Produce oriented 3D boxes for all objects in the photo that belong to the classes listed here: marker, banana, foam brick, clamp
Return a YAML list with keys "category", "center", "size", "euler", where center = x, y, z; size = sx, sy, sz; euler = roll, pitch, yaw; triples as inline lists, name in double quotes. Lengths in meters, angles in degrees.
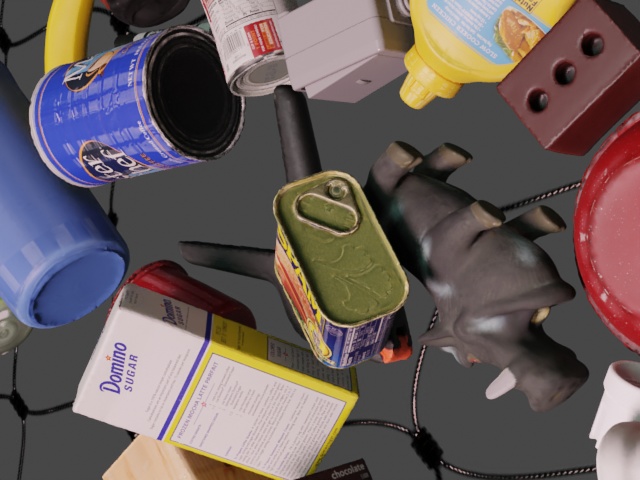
- category: "marker"
  center: [-0.125, -0.162, 0.866]
  size: [0.121, 0.020, 0.020]
  euler: [2, 93, 41]
- category: "banana"
  center: [-0.210, -0.149, 0.931]
  size: [0.070, 0.037, 0.198]
  euler: [-9, 87, 21]
- category: "foam brick"
  center: [0.151, -0.094, 0.611]
  size: [0.078, 0.051, 0.053]
  euler: [-48, 62, 31]
- category: "clamp"
  center: [-0.005, 0.001, 0.758]
  size: [0.210, 0.036, 0.165]
  euler: [41, 116, 29]

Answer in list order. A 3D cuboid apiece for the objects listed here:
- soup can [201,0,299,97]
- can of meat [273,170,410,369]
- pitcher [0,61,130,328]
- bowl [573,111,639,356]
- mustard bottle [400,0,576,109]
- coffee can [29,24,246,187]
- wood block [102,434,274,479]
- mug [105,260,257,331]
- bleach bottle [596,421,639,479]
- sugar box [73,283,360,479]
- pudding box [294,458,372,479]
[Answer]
- category: "soup can"
  center: [-0.049, -0.163, 0.769]
  size: [0.069, 0.068, 0.102]
  euler: [-29, 74, 38]
- category: "can of meat"
  center: [0.010, 0.021, 0.668]
  size: [0.084, 0.057, 0.102]
  euler: [98, 149, -63]
- category: "pitcher"
  center: [-0.272, -0.036, 0.938]
  size: [0.145, 0.149, 0.243]
  euler: [-48, 65, 14]
- category: "bowl"
  center: [0.198, -0.002, 0.573]
  size: [0.162, 0.055, 0.162]
  euler: [2, 94, 41]
- category: "mustard bottle"
  center: [0.110, -0.152, 0.634]
  size: [0.096, 0.058, 0.192]
  euler: [40, 121, 0]
- category: "coffee can"
  center: [-0.142, -0.101, 0.828]
  size: [0.141, 0.102, 0.103]
  euler: [-8, 87, 40]
- category: "wood block"
  center: [-0.061, 0.230, 0.781]
  size: [0.090, 0.090, 0.206]
  euler: [-49, 62, 30]
- category: "mug"
  center: [-0.109, 0.080, 0.806]
  size: [0.082, 0.117, 0.093]
  euler: [23, 148, 32]
- category: "bleach bottle"
  center: [0.266, 0.130, 0.502]
  size: [0.251, 0.068, 0.102]
  euler: [-10, 91, 30]
- category: "sugar box"
  center: [-0.071, 0.103, 0.742]
  size: [0.048, 0.176, 0.093]
  euler: [-90, 26, -65]
- category: "pudding box"
  center: [0.001, 0.204, 0.712]
  size: [0.039, 0.113, 0.090]
  euler: [-40, 67, 38]
